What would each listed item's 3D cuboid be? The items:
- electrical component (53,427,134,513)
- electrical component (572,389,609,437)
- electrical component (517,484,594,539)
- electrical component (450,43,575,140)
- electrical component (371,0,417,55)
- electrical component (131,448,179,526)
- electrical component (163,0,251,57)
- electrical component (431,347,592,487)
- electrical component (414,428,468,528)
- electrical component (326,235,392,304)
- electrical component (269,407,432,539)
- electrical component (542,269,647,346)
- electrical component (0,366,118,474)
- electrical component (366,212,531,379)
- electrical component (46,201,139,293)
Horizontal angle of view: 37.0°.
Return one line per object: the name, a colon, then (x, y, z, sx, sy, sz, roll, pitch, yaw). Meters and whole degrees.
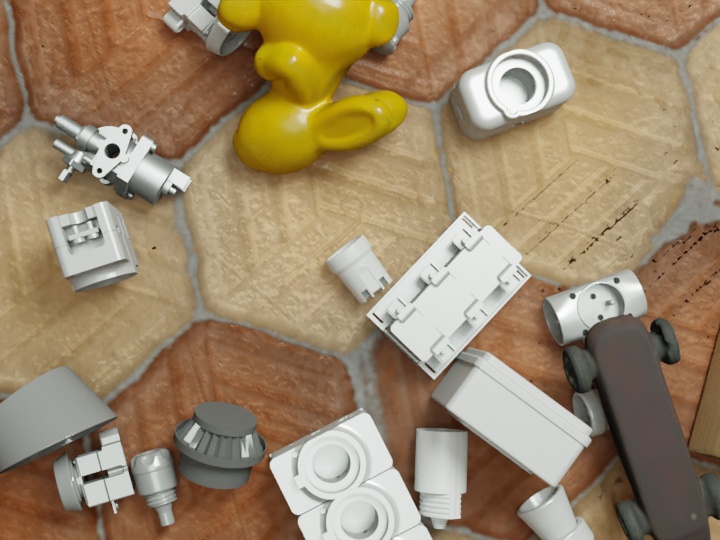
electrical component: (-0.217, 0.167, 0.874, 0.055, 0.048, 0.066, -15, 87, -13)
electrical component: (0.210, 0.117, 0.913, 0.046, 0.040, 0.040, -14, 87, -10)
electrical component: (0.165, 0.214, 0.900, 0.045, 0.045, 0.055, -33, 89, -6)
electrical component: (0.130, -0.152, 0.914, 0.095, 0.059, 0.053, -21, 88, -6)
electrical component: (0.026, -0.219, 0.919, 0.048, 0.048, 0.062, 41, 78, -1)
electrical component: (-0.165, 0.179, 0.882, 0.035, 0.035, 0.061, -15, 90, -5)
electrical component: (-0.123, -0.214, 0.907, 0.055, 0.048, 0.066, 44, 84, 7)
electrical component: (0.120, 0.117, 0.871, 0.109, 0.109, 0.056, 37, 87, -1)
electrical component: (0.067, 0.174, 0.895, 0.043, 0.043, 0.081, 2, 86, -4)
electrical component: (0.000, 0.000, 0.905, 0.040, 0.040, 0.046, -37, 96, -6)
electrical component: (-0.002, 0.201, 0.879, 0.089, 0.062, 0.150, -26, 88, -6)
electrical component: (0.205, 0.049, 0.914, 0.077, 0.044, 0.079, -19, 88, -5)
electrical component: (-0.250, 0.123, 0.848, 0.099, 0.099, 0.064, -40, 83, -6)
electrical component: (0.076, 0.020, 0.897, 0.079, 0.063, 0.121, 44, 84, 0)
electrical component: (-0.212, -0.016, 0.864, 0.050, 0.089, 0.055, -18, 88, -5)
